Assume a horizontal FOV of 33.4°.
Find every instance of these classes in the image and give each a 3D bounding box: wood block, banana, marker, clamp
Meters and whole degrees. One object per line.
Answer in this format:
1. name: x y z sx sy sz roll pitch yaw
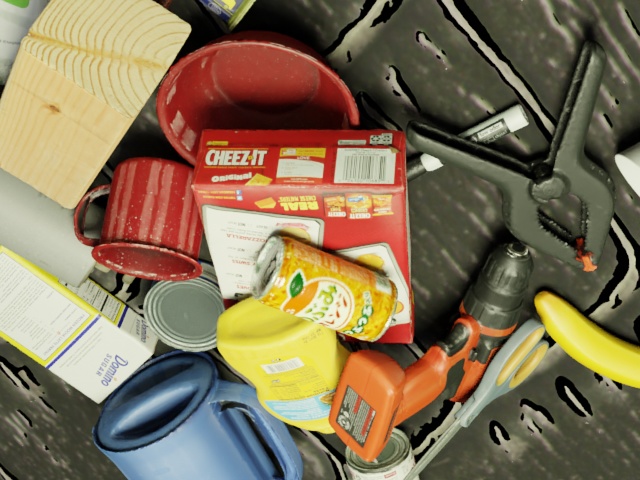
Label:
1. wood block: -0.184 -0.110 0.813 0.090 0.090 0.206 33 154 -12
2. banana: 0.282 0.099 0.973 0.197 0.037 0.070 14 106 -3
3. marker: 0.116 -0.079 0.893 0.121 0.020 0.020 -26 115 21
4. clamp: 0.175 -0.051 0.879 0.165 0.036 0.210 -17 126 15

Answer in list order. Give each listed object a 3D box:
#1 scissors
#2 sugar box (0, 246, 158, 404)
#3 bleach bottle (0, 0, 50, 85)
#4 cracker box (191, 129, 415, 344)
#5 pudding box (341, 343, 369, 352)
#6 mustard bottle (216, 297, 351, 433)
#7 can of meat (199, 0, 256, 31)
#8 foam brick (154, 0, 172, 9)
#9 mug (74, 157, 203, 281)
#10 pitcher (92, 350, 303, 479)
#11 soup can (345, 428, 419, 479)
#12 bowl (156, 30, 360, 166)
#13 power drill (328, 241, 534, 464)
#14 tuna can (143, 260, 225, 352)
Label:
1. scissors: 0.146 0.154 0.977 0.016 0.096 0.202 42 107 29
2. sugar box: -0.249 0.072 1.014 0.176 0.048 0.093 39 118 -20
3. bleach bottle: -0.248 -0.238 0.818 0.102 0.068 0.251 14 124 0
4. cracker box: -0.006 0.001 0.891 0.164 0.072 0.214 0 142 8
5. pudding box: -0.009 0.119 1.017 0.114 0.039 0.090 -17 119 19
6. mustard bottle: -0.013 0.119 0.938 0.096 0.058 0.191 -15 140 12
7. can of meat: -0.068 -0.226 0.806 0.084 0.057 0.102 37 118 -12
8. foam brick: -0.150 -0.186 0.842 0.053 0.051 0.078 33 119 -12
9. mug: -0.150 -0.018 0.897 0.117 0.081 0.093 3 161 13
10. pitcher: -0.097 0.233 1.045 0.145 0.149 0.242 -39 119 -15
11. soup can: 0.067 0.246 1.067 0.068 0.068 0.102 -8 119 12
12. bowl: -0.047 -0.114 0.855 0.162 0.055 0.162 4 141 3
13. power drill: 0.100 0.097 0.913 0.057 0.187 0.185 41 136 30
14. tuna can: -0.119 0.061 0.997 0.086 0.033 0.086 3 121 5
